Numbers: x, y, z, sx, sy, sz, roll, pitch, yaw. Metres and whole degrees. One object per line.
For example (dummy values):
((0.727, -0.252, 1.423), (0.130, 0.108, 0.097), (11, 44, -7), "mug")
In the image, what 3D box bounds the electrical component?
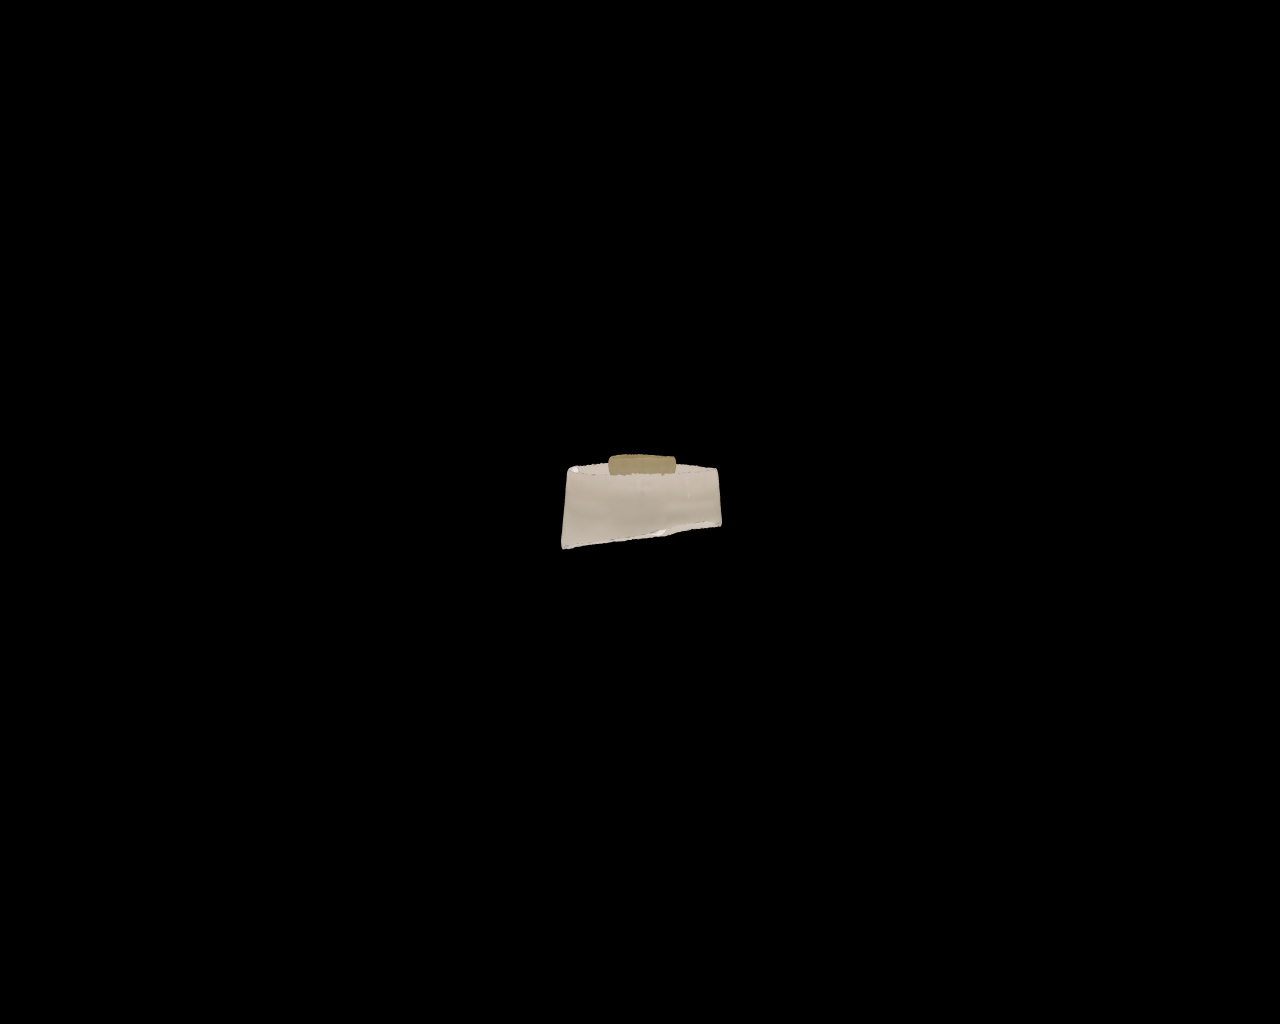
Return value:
((0.001, -0.003, 0.650), (0.099, 0.064, 0.099), (0, 7, 0), "electrical component")
